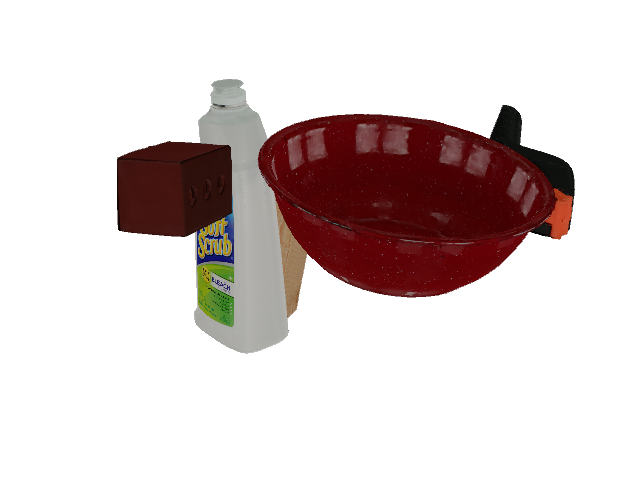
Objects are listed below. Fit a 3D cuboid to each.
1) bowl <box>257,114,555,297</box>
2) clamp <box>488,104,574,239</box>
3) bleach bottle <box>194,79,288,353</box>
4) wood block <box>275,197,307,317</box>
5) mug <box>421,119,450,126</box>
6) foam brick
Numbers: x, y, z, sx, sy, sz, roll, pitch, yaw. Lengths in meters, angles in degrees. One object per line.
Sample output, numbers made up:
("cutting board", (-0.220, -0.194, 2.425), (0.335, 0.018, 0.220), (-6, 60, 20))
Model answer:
("bowl", (0.044, -0.015, 0.588), (0.162, 0.055, 0.162), (6, 27, -3))
("clamp", (0.107, -0.054, 0.768), (0.164, 0.036, 0.210), (-6, 26, -14))
("bleach bottle", (-0.081, -0.026, 0.989), (0.067, 0.251, 0.103), (-20, 29, -33))
("wood block", (-0.068, -0.001, 1.367), (0.090, 0.206, 0.090), (16, 23, 13))
("mug", (0.111, -0.071, 1.104), (0.117, 0.081, 0.093), (-11, 35, -17))
("foam brick", (-0.101, -0.038, 0.747), (0.051, 0.053, 0.078), (6, 17, 20))
